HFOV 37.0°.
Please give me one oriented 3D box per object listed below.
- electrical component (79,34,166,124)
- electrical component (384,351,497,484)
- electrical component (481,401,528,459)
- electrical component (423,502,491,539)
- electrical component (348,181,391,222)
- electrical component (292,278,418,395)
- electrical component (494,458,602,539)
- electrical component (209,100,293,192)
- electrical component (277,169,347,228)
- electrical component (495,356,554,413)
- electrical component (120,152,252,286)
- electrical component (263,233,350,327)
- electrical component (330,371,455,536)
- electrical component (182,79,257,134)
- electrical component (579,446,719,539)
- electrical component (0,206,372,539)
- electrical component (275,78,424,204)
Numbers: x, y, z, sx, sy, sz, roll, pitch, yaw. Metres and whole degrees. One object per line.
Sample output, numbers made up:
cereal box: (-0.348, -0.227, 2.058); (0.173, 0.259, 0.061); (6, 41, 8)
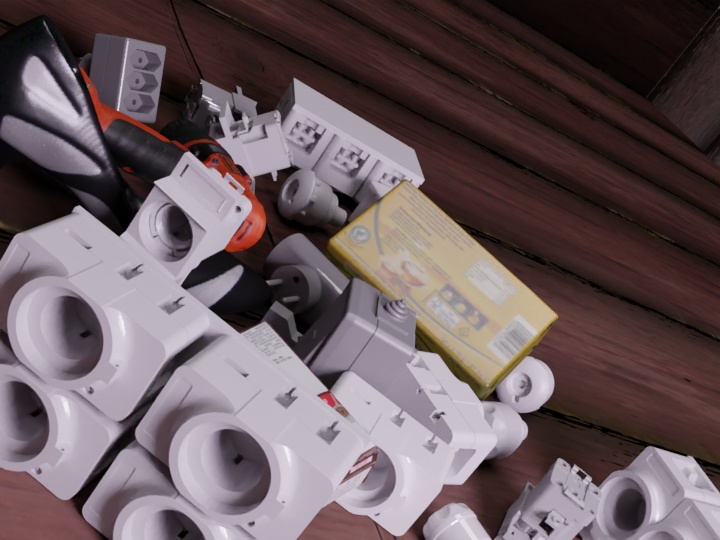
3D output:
electrical component: (-0.210, -0.162, 0.902); (0.077, 0.065, 0.047); (15, 9, 31)
electrical component: (0.049, 0.103, 0.759); (0.056, 0.050, 0.089); (13, 32, -43)
electrical component: (0.104, 0.121, 0.814); (0.062, 0.043, 0.043); (10, 34, -50)
electrical component: (0.067, 0.175, 0.662); (0.035, 0.035, 0.061); (9, 37, -49)
electrical component: (0.045, -0.030, 1.024); (0.100, 0.048, 0.099); (19, 28, -36)
electrical component: (-0.004, 0.052, 0.721); (0.061, 0.096, 0.061); (31, 22, -9)
electrical component: (0.131, 0.167, 0.734); (0.042, 0.063, 0.081); (39, 22, 5)
electrical component: (-0.094, -0.107, 0.935); (0.042, 0.064, 0.081); (-100, 173, -60)
electrical component: (-0.040, -0.058, 0.965); (0.062, 0.048, 0.048); (29, 22, -36)
electrical component: (0.147, 0.097, 0.927); (0.048, 0.048, 0.062); (45, 16, 20)
electrical component: (-0.101, -0.030, 0.644); (0.042, 0.081, 0.064); (42, 29, 6)
electrical component: (-0.043, 0.014, 0.813); (0.077, 0.043, 0.079); (44, 23, 20)
electrical component: (0.007, 0.115, 0.672); (0.089, 0.050, 0.055); (37, 21, 3)
electrical component: (-0.131, -0.143, 1.001); (0.064, 0.042, 0.081); (24, 24, -25)
electrical component: (0.228, 0.210, 0.755); (0.062, 0.089, 0.150); (20, 27, -35)
electrical component: (-0.105, 0.072, 0.521); (0.186, 0.105, 0.060); (38, 22, 5)
electrical component: (-0.018, -0.118, 1.085); (0.150, 0.061, 0.089); (29, 20, -17)
